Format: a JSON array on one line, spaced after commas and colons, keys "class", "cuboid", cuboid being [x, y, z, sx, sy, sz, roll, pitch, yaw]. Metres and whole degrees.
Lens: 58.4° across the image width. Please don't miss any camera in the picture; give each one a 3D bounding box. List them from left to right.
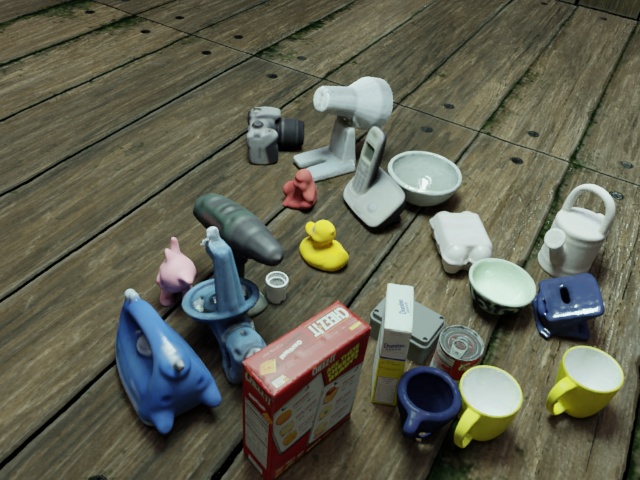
[{"class": "camera", "cuboid": [-0.106, -0.259, 1.375, 0.137, 0.101, 0.143, 1, 41, -6]}]

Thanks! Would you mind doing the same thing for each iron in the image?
[{"class": "iron", "cuboid": [-0.251, 0.152, 0.856, 0.119, 0.141, 0.257, -23, 49, -30]}]

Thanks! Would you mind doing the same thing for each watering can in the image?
[{"class": "watering can", "cuboid": [0.499, -0.017, 1.107, 0.100, 0.194, 0.173, 25, 45, 21]}]

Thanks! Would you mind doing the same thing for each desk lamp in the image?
[{"class": "desk lamp", "cuboid": [0.054, -0.262, 1.314, 0.204, 0.214, 0.117, -20, 47, -27]}]

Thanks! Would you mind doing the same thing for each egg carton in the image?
[{"class": "egg carton", "cuboid": [0.283, 0.003, 1.152, 0.107, 0.069, 0.150, 0, 41, -8]}]

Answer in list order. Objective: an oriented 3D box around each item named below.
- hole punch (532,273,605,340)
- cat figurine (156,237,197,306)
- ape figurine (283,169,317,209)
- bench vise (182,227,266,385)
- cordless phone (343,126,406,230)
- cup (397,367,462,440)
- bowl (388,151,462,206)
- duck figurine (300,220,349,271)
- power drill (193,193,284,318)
[{"class": "hole punch", "cuboid": [0.442, 0.115, 1.028, 0.101, 0.091, 0.108, 8, 41, 2]}, {"class": "cat figurine", "cuboid": [-0.248, 0.050, 0.990, 0.067, 0.118, 0.127, -5, 42, -12]}, {"class": "ape figurine", "cuboid": [-0.038, -0.112, 1.222, 0.076, 0.092, 0.077, -20, 47, -27]}, {"class": "bench vise", "cuboid": [-0.127, 0.096, 0.876, 0.206, 0.220, 0.122, 33, 48, 27]}, {"class": "cordless phone", "cuboid": [0.121, -0.129, 1.192, 0.094, 0.185, 0.147, -18, 47, -26]}, {"class": "cup", "cuboid": [0.145, 0.254, 0.826, 0.091, 0.095, 0.118, 25, 44, 20]}, {"class": "bowl", "cuboid": [0.229, -0.127, 1.288, 0.167, 0.075, 0.167, 4, 41, -3]}, {"class": "duck figurine", "cuboid": [0.010, 0.004, 1.101, 0.104, 0.086, 0.078, 31, 47, 25]}, {"class": "power drill", "cuboid": [-0.134, 0.031, 0.958, 0.076, 0.208, 0.228, -25, 50, -31]}]
